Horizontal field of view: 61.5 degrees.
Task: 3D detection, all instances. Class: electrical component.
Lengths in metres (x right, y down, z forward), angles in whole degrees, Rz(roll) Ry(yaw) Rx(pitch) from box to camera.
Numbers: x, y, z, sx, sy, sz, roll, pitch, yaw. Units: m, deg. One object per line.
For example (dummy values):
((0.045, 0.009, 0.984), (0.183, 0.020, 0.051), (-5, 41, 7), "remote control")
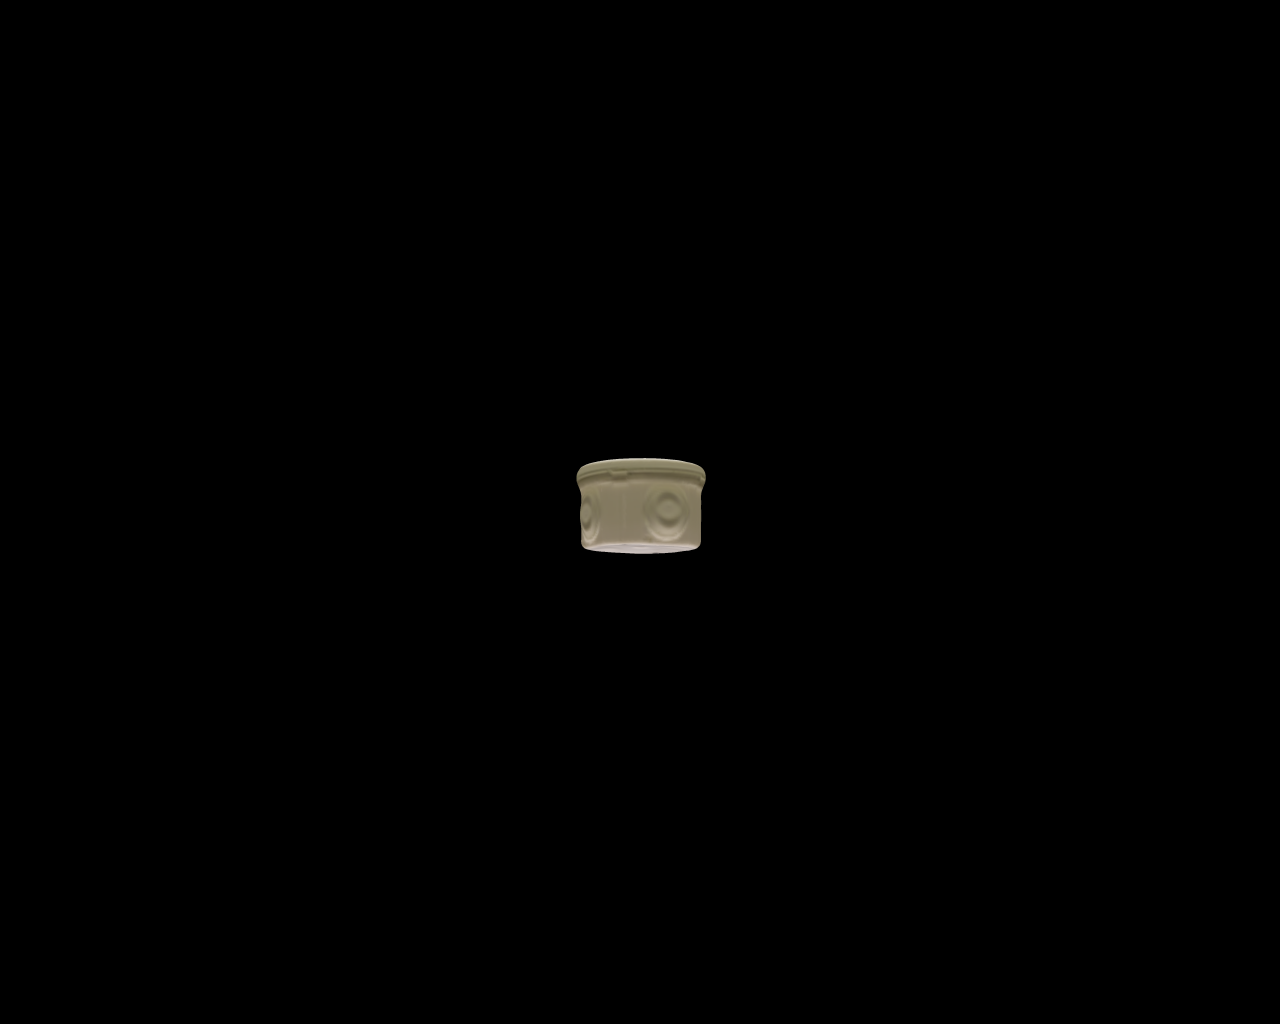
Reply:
((0.001, -0.003, 0.650), (0.080, 0.051, 0.080), (0, -7, 0), "electrical component")
